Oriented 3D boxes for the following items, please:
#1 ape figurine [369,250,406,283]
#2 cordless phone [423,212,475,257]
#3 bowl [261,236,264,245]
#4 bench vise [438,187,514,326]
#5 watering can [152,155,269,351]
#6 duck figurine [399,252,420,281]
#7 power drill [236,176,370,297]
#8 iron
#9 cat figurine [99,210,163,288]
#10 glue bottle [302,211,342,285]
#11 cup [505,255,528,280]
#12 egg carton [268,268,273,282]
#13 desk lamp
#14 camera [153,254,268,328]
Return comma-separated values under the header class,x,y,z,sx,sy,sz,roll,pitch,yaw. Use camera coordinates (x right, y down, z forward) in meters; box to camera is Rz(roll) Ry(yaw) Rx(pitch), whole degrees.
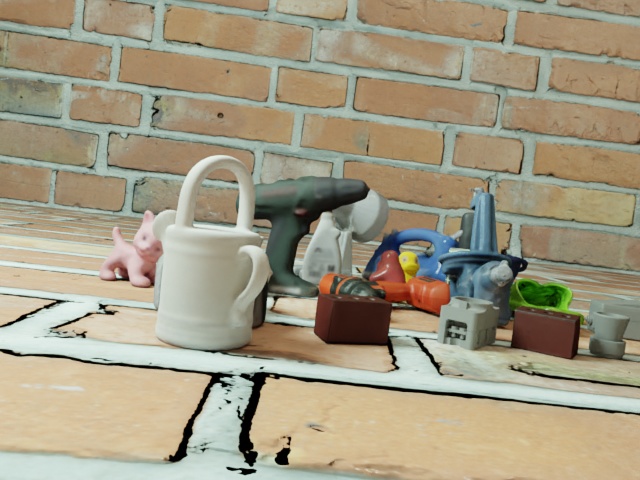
class,x,y,z,sx,sy,sz,roll,pitch,yaw
ape figurine,0.125,0.064,1.039,0.078,0.092,0.076,5,3,-23
cordless phone,0.317,0.022,1.372,0.147,0.185,0.094,7,3,5
bowl,-0.212,0.020,1.290,0.167,0.075,0.167,7,3,0
bench vise,0.277,0.023,0.939,0.122,0.220,0.207,5,3,-21
watering can,-0.119,0.007,0.603,0.172,0.194,0.101,8,3,20
duck figurine,0.175,0.066,1.164,0.077,0.086,0.104,6,3,-7
power drill,-0.037,-0.011,0.994,0.229,0.208,0.076,7,3,9
iron,0.206,0.035,1.284,0.257,0.141,0.119,9,4,38
cat figurine,-0.279,0.011,0.903,0.127,0.118,0.067,8,3,21
glue bottle,0.010,0.004,1.142,0.078,0.173,0.037,7,3,4
cup,0.423,0.082,1.320,0.118,0.095,0.091,6,3,-20
egg carton,-0.147,0.048,0.957,0.107,0.069,0.150,5,3,-24
desk lamp,0.043,-0.018,1.254,0.204,0.213,0.117,4,4,-39
camera,-0.118,0.047,0.736,0.142,0.101,0.137,8,4,28
